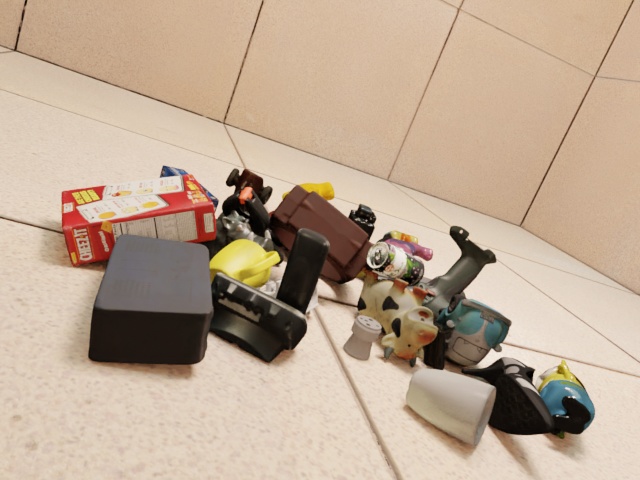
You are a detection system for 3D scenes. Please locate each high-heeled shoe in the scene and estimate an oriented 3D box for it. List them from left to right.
[{"bbox_3d":[0.318,0.237,0.812,0.145,0.086,0.249,9,7,-13],"label":"high-heeled shoe"}]

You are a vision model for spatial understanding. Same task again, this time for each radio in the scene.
[{"bbox_3d":[-0.209,0.068,0.689,0.131,0.073,0.230,8,20,-16],"label":"radio"}]

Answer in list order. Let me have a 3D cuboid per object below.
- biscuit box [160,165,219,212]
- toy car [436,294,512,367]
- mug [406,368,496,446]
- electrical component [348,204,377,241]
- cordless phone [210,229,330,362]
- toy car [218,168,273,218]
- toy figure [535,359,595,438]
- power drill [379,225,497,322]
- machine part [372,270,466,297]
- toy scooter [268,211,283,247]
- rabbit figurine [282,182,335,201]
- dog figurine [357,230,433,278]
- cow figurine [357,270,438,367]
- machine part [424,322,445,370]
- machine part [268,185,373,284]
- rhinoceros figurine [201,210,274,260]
[{"bbox_3d":[-0.304,-0.106,1.219,0.063,0.059,0.203,8,20,-41],"label":"biscuit box"},{"bbox_3d":[0.252,0.167,0.941,0.109,0.103,0.161,28,-22,-1],"label":"toy car"},{"bbox_3d":[0.180,0.214,0.737,0.107,0.080,0.109,18,18,27],"label":"mug"},{"bbox_3d":[0.091,-0.020,1.326,0.058,0.134,0.115,20,13,-8],"label":"electrical component"},{"bbox_3d":[-0.072,0.057,0.735,0.147,0.184,0.089,25,20,13],"label":"cordless phone"},{"bbox_3d":[-0.153,-0.062,1.067,0.089,0.202,0.053,31,54,2],"label":"toy car"},{"bbox_3d":[0.393,0.262,0.861,0.089,0.082,0.180,56,13,6],"label":"toy figure"},{"bbox_3d":[0.235,0.073,1.060,0.232,0.207,0.086,36,-12,-2],"label":"power drill"},{"bbox_3d":[0.217,0.116,1.136,0.243,0.079,0.079,19,15,-12],"label":"machine part"},{"bbox_3d":[-0.034,-0.033,1.192,0.184,0.135,0.075,26,-15,8],"label":"toy scooter"},{"bbox_3d":[-0.031,-0.080,1.420,0.162,0.121,0.173,12,36,-21],"label":"rabbit figurine"},{"bbox_3d":[0.149,0.039,1.260,0.219,0.108,0.192,7,21,-36],"label":"dog figurine"},{"bbox_3d":[0.127,0.131,0.914,0.085,0.127,0.195,21,-1,-26],"label":"cow figurine"},{"bbox_3d":[0.191,0.172,0.930,0.039,0.084,0.139,-5,7,-1],"label":"machine part"},{"bbox_3d":[-0.002,-0.003,1.048,0.201,0.087,0.201,40,-13,-2],"label":"machine part"},{"bbox_3d":[-0.166,-0.001,0.951,0.191,0.112,0.073,20,11,27],"label":"rhinoceros figurine"}]
